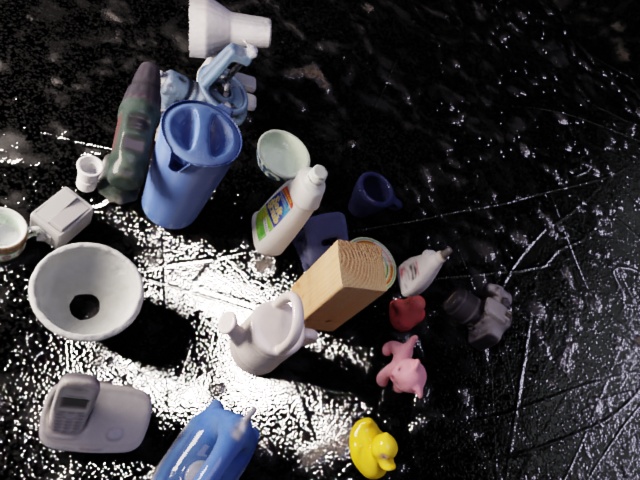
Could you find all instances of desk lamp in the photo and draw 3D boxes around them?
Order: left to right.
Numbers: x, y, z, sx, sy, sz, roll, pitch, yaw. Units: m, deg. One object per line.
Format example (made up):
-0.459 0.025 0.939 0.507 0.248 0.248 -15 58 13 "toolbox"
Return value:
-0.199 -0.399 1.207 0.204 0.213 0.118 10 58 -24 "desk lamp"

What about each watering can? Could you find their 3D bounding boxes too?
-0.083 0.154 0.961 0.173 0.193 0.101 -12 69 -34 "watering can"

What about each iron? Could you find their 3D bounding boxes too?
-0.175 0.352 0.827 0.119 0.141 0.259 38 51 -5 "iron"

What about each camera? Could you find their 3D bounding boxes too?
0.352 0.148 1.271 0.137 0.100 0.143 34 52 -8 "camera"

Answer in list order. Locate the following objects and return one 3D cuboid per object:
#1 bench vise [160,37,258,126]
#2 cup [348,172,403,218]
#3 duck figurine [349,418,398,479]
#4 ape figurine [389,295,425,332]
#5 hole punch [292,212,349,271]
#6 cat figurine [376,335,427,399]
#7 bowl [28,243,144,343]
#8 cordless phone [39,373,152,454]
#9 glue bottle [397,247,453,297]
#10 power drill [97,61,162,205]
-0.220 -0.309 1.139 0.208 0.219 0.121 -13 69 -34 "bench vise"
0.116 -0.086 1.278 0.118 0.094 0.092 28 53 -13 "cup"
0.102 0.364 1.012 0.078 0.086 0.104 -3 65 -31 "duck figurine"
0.187 0.145 1.185 0.078 0.092 0.076 38 51 -5 "ape figurine"
0.011 0.004 1.168 0.109 0.091 0.101 -13 70 -34 "hole punch"
0.168 0.243 1.100 0.067 0.117 0.128 25 53 -14 "cat figurine"
-0.372 0.092 0.911 0.168 0.074 0.167 14 57 -22 "bowl"
-0.304 0.234 0.796 0.148 0.184 0.094 10 58 -24 "cordless phone"
0.224 0.057 1.205 0.037 0.173 0.078 2 62 -28 "glue bottle"
-0.331 -0.167 1.000 0.076 0.208 0.229 12 57 -23 "power drill"
